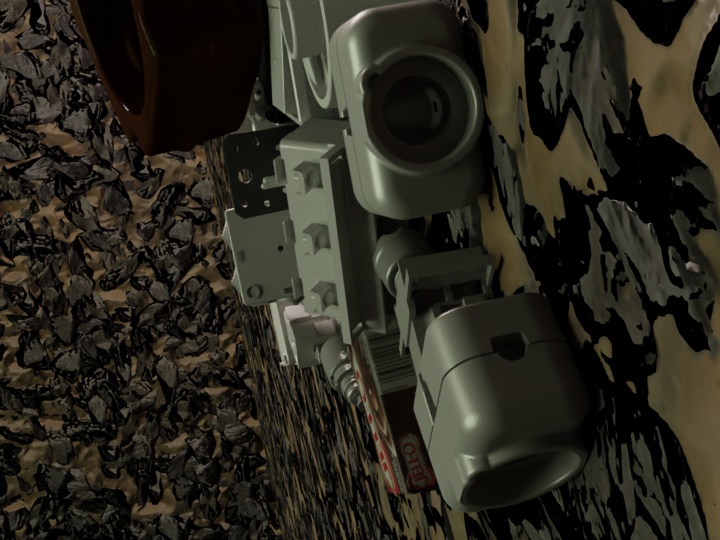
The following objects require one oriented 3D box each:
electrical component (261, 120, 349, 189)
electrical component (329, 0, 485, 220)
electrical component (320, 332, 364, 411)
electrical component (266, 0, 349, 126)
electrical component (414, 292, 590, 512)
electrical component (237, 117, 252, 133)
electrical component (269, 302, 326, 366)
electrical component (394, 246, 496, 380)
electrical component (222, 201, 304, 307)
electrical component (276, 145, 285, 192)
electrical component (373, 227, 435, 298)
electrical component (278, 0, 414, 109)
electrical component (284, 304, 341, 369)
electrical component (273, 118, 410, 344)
[{"bbox_3d":[-0.033,-0.068,0.754,0.138,0.074,0.052,140,118,-79],"label":"electrical component"},{"bbox_3d":[0.022,-0.073,0.498,0.059,0.054,0.095,-152,51,-77],"label":"electrical component"},{"bbox_3d":[-0.006,0.085,0.883,0.078,0.040,0.040,-115,17,-52],"label":"electrical component"},{"bbox_3d":[-0.028,-0.143,0.675,0.061,0.061,0.096,-131,30,-70],"label":"electrical component"},{"bbox_3d":[0.059,0.061,0.452,0.095,0.054,0.059,93,162,-56],"label":"electrical component"},{"bbox_3d":[-0.101,-0.168,1.045,0.081,0.064,0.042,92,163,-53],"label":"electrical component"},{"bbox_3d":[-0.054,0.040,1.036,0.062,0.061,0.096,140,118,-79],"label":"electrical component"},{"bbox_3d":[0.044,0.030,0.519,0.081,0.042,0.063,90,169,-59],"label":"electrical component"},{"bbox_3d":[-0.065,-0.018,0.925,0.048,0.100,0.099,-13,-88,-86],"label":"electrical component"},{"bbox_3d":[-0.068,-0.088,1.015,0.079,0.043,0.077,124,134,-76],"label":"electrical component"},{"bbox_3d":[0.030,0.003,0.599,0.061,0.035,0.035,-119,20,-54],"label":"electrical component"},{"bbox_3d":[-0.011,-0.140,0.588,0.108,0.060,0.108,168,90,-80],"label":"electrical component"},{"bbox_3d":[-0.034,0.055,0.956,0.066,0.055,0.048,-113,15,-48],"label":"electrical component"},{"bbox_3d":[-0.008,-0.029,0.653,0.078,0.063,0.121,-47,-42,-49],"label":"electrical component"}]
